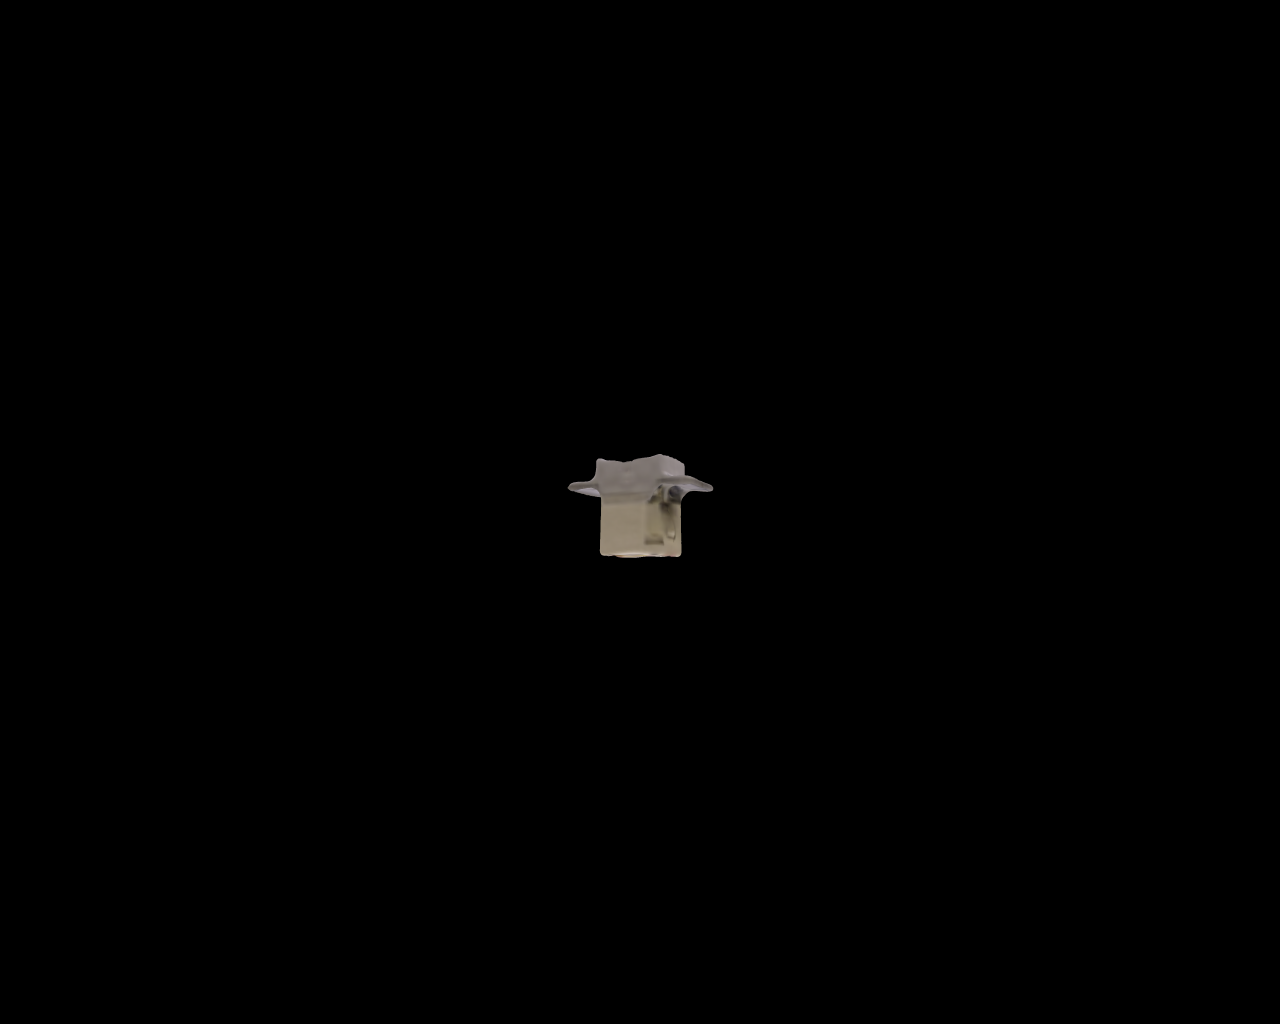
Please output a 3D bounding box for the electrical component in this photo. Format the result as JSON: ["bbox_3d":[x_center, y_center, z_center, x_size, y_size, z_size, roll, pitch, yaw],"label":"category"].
[{"bbox_3d":[0.001,-0.003,0.650,0.081,0.063,0.042,-3,-7,26],"label":"electrical component"}]
